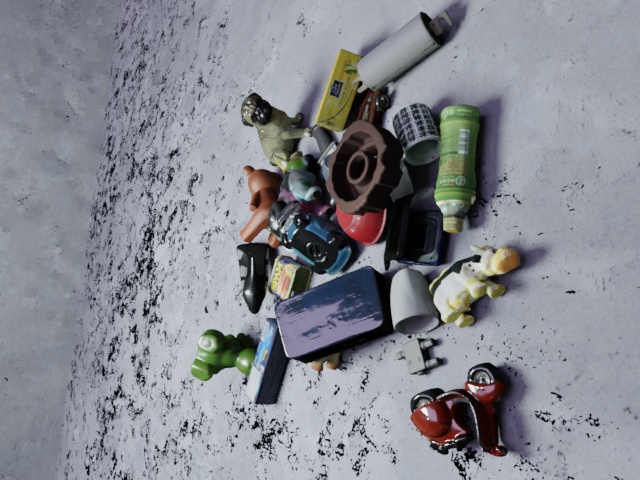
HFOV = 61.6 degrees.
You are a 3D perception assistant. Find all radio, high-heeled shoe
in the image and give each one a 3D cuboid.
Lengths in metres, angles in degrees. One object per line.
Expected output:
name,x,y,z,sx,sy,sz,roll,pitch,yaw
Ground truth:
radio,0.030,0.153,1.075,0.230,0.073,0.131,-24,61,18
high-heeled shoe,-0.172,0.090,1.395,0.249,0.086,0.145,-119,27,-77

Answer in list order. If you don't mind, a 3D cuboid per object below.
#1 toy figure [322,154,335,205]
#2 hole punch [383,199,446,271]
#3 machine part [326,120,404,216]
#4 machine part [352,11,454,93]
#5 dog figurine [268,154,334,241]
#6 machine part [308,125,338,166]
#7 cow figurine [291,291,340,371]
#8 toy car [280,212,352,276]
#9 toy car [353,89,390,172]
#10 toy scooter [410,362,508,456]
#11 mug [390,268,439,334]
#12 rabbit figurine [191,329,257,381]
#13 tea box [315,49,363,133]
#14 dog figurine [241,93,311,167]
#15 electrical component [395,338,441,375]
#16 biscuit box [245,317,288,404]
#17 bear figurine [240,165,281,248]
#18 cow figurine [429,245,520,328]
toy figure,0.037,-0.130,1.179,0.058,0.154,0.064,24,71,18
hole punch,0.176,-0.008,1.008,0.116,0.092,0.142,168,108,-81
machine part,0.083,-0.134,1.010,0.179,0.056,0.179,-18,68,52
machine part,0.161,-0.383,1.104,0.243,0.079,0.079,-30,58,37
dog figurine,-0.068,-0.116,1.294,0.191,0.108,0.219,-40,44,5
machine part,0.013,-0.224,1.293,0.084,0.039,0.139,-58,44,36
cow figurine,-0.026,0.193,1.189,0.195,0.085,0.127,24,98,48
toy car,-0.002,-0.004,1.193,0.109,0.162,0.103,-58,-3,31
toy car,0.098,-0.235,1.179,0.089,0.053,0.202,7,87,54
toy scooter,0.230,0.289,0.858,0.184,0.075,0.135,-39,53,33
mug,0.165,0.114,0.989,0.109,0.081,0.107,117,155,-53
rabbit figurine,-0.222,0.301,1.368,0.159,0.170,0.121,-31,-41,-86
tea box,0.045,-0.336,1.227,0.098,0.068,0.169,-114,42,-80
dog figurine,-0.139,-0.272,1.371,0.121,0.190,0.172,48,119,46
electrical component,0.178,0.215,0.981,0.094,0.021,0.063,-34,56,41
biscuit box,-0.118,0.290,1.295,0.059,0.063,0.202,24,99,52
bear figurine,-0.151,-0.094,1.396,0.132,0.120,0.196,-57,41,30
cow figurine,0.255,0.059,0.896,0.167,0.068,0.098,-53,38,26
